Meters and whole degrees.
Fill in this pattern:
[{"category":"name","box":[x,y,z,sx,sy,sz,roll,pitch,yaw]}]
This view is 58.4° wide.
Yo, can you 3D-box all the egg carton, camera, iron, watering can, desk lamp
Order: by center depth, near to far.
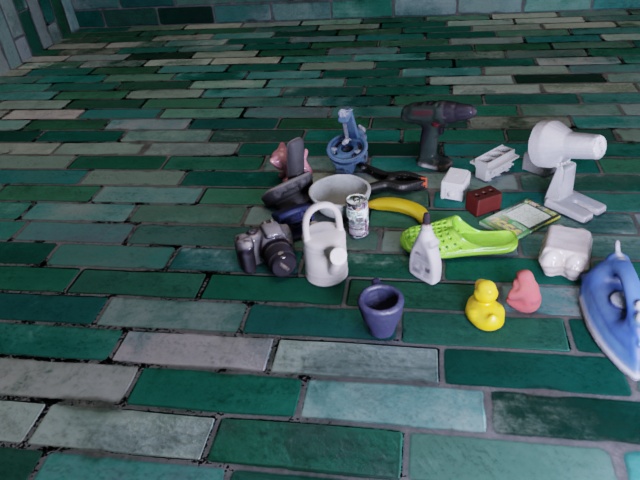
[{"category":"iron","box":[0.580,0.123,1.088,0.118,0.142,0.258,1,36,8]},{"category":"watering can","box":[0.014,0.004,1.279,0.101,0.194,0.172,-31,43,-31]},{"category":"egg carton","box":[0.553,0.024,1.291,0.107,0.069,0.150,11,39,21]},{"category":"camera","box":[-0.120,0.023,1.349,0.143,0.101,0.136,-16,37,-14]},{"category":"desk lamp","box":[0.630,-0.185,1.450,0.118,0.214,0.202,-26,41,-27]}]

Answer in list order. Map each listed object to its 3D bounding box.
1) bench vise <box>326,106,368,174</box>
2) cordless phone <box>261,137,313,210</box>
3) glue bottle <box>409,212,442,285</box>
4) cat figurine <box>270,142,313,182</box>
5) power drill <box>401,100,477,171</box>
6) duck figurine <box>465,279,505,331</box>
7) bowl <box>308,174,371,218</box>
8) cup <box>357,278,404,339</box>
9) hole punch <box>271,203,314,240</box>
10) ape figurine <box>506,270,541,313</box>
[{"category":"bench vise","box":[0.079,-0.303,1.678,0.121,0.220,0.207,-2,36,5]},{"category":"cordless phone","box":[-0.093,-0.182,1.560,0.148,0.185,0.093,-32,43,-32]},{"category":"glue bottle","box":[0.233,0.013,1.257,0.037,0.173,0.077,-29,42,-30]},{"category":"cat figurine","box":[-0.090,-0.233,1.690,0.128,0.118,0.067,-16,37,-14]},{"category":"power drill","box":[0.343,-0.312,1.667,0.228,0.209,0.076,20,43,31]},{"category":"duck figurine","box":[0.338,0.125,1.163,0.077,0.086,0.104,-6,36,-1]},{"category":"bowl","box":[0.054,-0.106,1.530,0.167,0.075,0.167,-3,36,3]},{"category":"cup","box":[0.121,0.142,1.158,0.091,0.095,0.117,-7,36,-2]},{"category":"hole punch","box":[-0.068,-0.062,1.470,0.109,0.091,0.100,-18,37,-17]},{"category":"ape figurine","box":[0.421,0.099,1.183,0.078,0.092,0.076,-17,37,-16]}]
